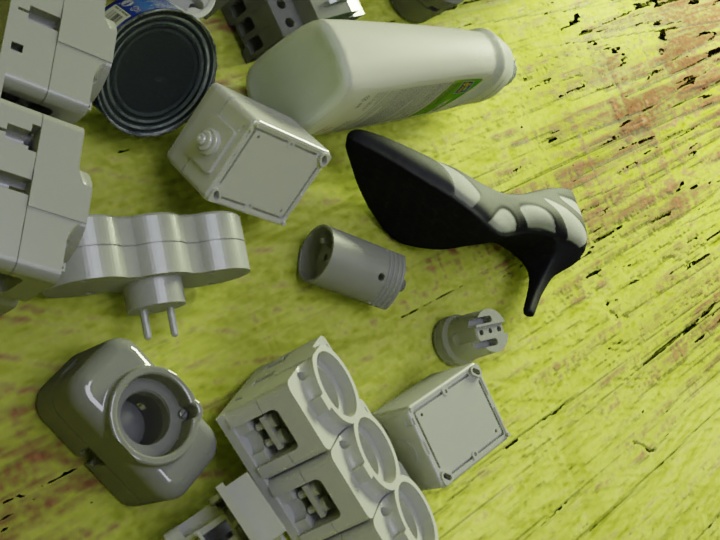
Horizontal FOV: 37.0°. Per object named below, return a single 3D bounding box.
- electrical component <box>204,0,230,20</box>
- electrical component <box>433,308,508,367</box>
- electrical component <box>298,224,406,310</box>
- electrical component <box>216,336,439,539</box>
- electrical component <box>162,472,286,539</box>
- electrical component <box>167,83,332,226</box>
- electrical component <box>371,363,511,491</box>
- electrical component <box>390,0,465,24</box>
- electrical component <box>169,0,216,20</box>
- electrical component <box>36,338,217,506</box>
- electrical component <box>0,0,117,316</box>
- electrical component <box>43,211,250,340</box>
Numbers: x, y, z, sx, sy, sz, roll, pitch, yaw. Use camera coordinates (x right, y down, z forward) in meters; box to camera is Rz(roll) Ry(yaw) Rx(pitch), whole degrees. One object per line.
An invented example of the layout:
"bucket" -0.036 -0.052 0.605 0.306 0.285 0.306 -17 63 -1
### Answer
"electrical component" -0.134 -0.271 0.719 0.186 0.105 0.060 39 54 -23
"electrical component" 0.086 0.051 0.834 0.040 0.046 0.040 14 67 -36
"electrical component" 0.000 0.000 0.781 0.081 0.043 0.043 20 63 -34
"electrical component" -0.015 0.127 0.689 0.150 0.062 0.089 59 19 -8
"electrical component" -0.081 0.159 0.640 0.064 0.081 0.042 -32 74 -14
"electrical component" -0.079 -0.079 0.707 0.061 0.061 0.096 44 16 33
"electrical component" 0.057 0.112 0.779 0.096 0.061 0.061 -27 94 -42
"electrical component" 0.056 -0.240 0.907 0.055 0.047 0.055 14 67 -36
"electrical component" -0.133 -0.186 0.730 0.055 0.047 0.055 14 67 -36
"electrical component" -0.134 0.089 0.629 0.095 0.059 0.053 51 50 -15
"electrical component" -0.195 -0.073 0.601 0.060 0.105 0.186 19 64 -35
"electrical component" -0.129 0.006 0.665 0.138 0.052 0.073 -4 78 -41
